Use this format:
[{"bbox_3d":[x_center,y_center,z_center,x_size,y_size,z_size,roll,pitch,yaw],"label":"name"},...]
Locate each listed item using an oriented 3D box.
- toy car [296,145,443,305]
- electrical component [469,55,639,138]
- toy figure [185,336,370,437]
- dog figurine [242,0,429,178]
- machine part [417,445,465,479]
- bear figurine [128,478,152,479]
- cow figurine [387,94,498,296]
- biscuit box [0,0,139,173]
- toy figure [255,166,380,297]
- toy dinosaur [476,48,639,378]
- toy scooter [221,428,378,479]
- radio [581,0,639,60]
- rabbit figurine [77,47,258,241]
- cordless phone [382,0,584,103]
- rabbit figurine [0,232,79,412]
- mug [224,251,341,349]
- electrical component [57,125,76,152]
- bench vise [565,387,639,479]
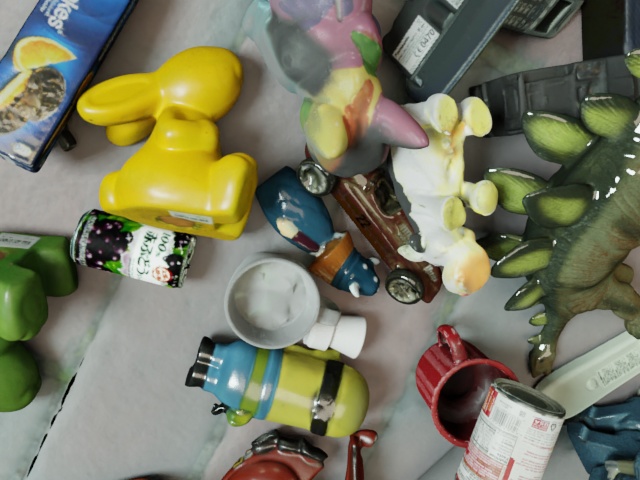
[{"bbox_3d":[0.061,-0.027,0.520,0.202,0.053,0.089,51,47,-9],"label":"toy car"},{"bbox_3d":[0.226,-0.134,0.510,0.134,0.115,0.058,-9,102,-3],"label":"electrical component"},{"bbox_3d":[-0.040,0.147,0.535,0.180,0.089,0.082,18,103,-11],"label":"toy figure"},{"bbox_3d":[0.013,-0.158,0.423,0.108,0.219,0.191,-9,143,-17],"label":"dog figurine"},{"bbox_3d":[0.151,0.273,0.581,0.243,0.079,0.079,-43,100,2],"label":"machine part"},{"bbox_3d":[-0.186,0.350,0.533,0.120,0.132,0.195,-8,93,1],"label":"bear figurine"},{"bbox_3d":[0.098,-0.037,0.468,0.068,0.098,0.167,-12,100,-32],"label":"cow figurine"},{"bbox_3d":[-0.222,-0.159,0.459,0.059,0.063,0.202,29,81,-21],"label":"biscuit box"},{"bbox_3d":[0.000,-0.003,0.532,0.064,0.058,0.154,-42,98,-19],"label":"toy figure"},{"bbox_3d":[0.249,-0.034,0.462,0.199,0.105,0.470,0,128,-8],"label":"toy dinosaur"},{"bbox_3d":[-0.007,0.249,0.558,0.184,0.075,0.135,19,86,1],"label":"toy scooter"},{"bbox_3d":[0.333,-0.287,0.521,0.131,0.073,0.229,-6,101,-6],"label":"radio"},{"bbox_3d":[-0.126,-0.096,0.493,0.162,0.122,0.173,11,81,3],"label":"rabbit figurine"},{"bbox_3d":[0.164,-0.194,0.510,0.089,0.184,0.146,56,132,24],"label":"cordless phone"},{"bbox_3d":[-0.311,0.088,0.486,0.159,0.121,0.170,3,113,-13],"label":"rabbit figurine"},{"bbox_3d":[-0.036,0.049,0.512,0.109,0.107,0.080,12,98,-12],"label":"mug"},{"bbox_3d":[-0.282,-0.121,0.492,0.078,0.045,0.102,-19,100,-2],"label":"electrical component"},{"bbox_3d":[0.359,0.223,0.511,0.223,0.241,0.128,-24,95,-45],"label":"bench vise"}]
